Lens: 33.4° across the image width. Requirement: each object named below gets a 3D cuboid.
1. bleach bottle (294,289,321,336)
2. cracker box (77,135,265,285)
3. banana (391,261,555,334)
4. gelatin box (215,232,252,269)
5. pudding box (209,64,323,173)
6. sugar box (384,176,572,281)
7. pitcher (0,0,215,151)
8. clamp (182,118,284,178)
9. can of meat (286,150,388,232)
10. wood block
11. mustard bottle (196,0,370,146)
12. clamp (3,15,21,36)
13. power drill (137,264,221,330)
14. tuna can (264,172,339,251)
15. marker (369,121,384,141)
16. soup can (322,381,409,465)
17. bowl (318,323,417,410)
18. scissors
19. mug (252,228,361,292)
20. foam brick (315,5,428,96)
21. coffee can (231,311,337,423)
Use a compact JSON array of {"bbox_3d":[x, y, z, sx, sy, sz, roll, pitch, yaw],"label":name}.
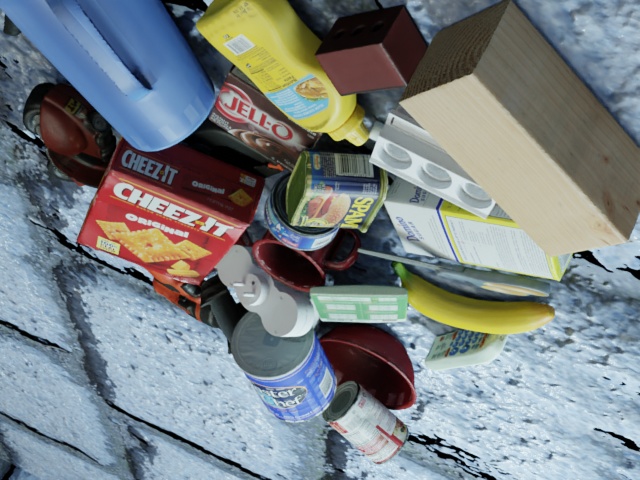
[{"bbox_3d":[-0.049,0.101,1.426,0.102,0.068,0.251,25,153,9],"label":"bleach bottle"},{"bbox_3d":[-0.178,-0.032,1.230,0.164,0.072,0.214,21,153,-14],"label":"cracker box"},{"bbox_3d":[0.171,0.076,1.213,0.198,0.037,0.069,15,150,25],"label":"banana"},{"bbox_3d":[-0.128,0.007,1.382,0.089,0.030,0.073,10,144,32],"label":"gelatin box"},{"bbox_3d":[-0.051,-0.128,1.091,0.113,0.039,0.090,31,150,-3],"label":"pudding box"},{"bbox_3d":[0.159,-0.014,1.075,0.176,0.048,0.093,14,150,32],"label":"sugar box"},{"bbox_3d":[-0.202,-0.194,1.024,0.145,0.149,0.242,1,144,35],"label":"pitcher"},{"bbox_3d":[-0.131,-0.112,1.189,0.210,0.036,0.164,8,146,31],"label":"clamp"},{"bbox_3d":[0.015,-0.051,1.099,0.083,0.057,0.102,3,154,-13],"label":"can of meat"},{"bbox_3d":[0.177,-0.089,0.897,0.206,0.090,0.091,42,149,-22],"label":"wood block"},{"bbox_3d":[-0.022,-0.157,0.999,0.191,0.058,0.096,44,149,-23],"label":"mustard bottle"},{"bbox_3d":[-0.330,-0.275,1.114,0.120,0.039,0.172,40,152,-29],"label":"clamp"},{"bbox_3d":[-0.185,0.053,1.428,0.185,0.057,0.187,24,161,34],"label":"power drill"},{"bbox_3d":[-0.016,-0.033,1.160,0.086,0.086,0.034,30,149,0],"label":"tuna can"},{"bbox_3d":[0.105,-0.082,1.043,0.121,0.020,0.020,27,151,5],"label":"marker"},{"bbox_3d":[0.060,0.244,1.428,0.102,0.068,0.069,43,148,-21],"label":"soup can"},{"bbox_3d":[0.064,0.159,1.420,0.162,0.055,0.162,22,150,13],"label":"bowl"},{"bbox_3d":[0.143,0.035,1.136,0.202,0.016,0.096,11,173,12],"label":"scissors"},{"bbox_3d":[-0.008,0.001,1.211,0.117,0.081,0.093,12,147,30],"label":"mug"},{"bbox_3d":[0.045,-0.165,0.934,0.078,0.053,0.051,-2,138,42],"label":"foam brick"},{"bbox_3d":[-0.043,0.154,1.332,0.103,0.102,0.140,16,154,23],"label":"coffee can"}]
